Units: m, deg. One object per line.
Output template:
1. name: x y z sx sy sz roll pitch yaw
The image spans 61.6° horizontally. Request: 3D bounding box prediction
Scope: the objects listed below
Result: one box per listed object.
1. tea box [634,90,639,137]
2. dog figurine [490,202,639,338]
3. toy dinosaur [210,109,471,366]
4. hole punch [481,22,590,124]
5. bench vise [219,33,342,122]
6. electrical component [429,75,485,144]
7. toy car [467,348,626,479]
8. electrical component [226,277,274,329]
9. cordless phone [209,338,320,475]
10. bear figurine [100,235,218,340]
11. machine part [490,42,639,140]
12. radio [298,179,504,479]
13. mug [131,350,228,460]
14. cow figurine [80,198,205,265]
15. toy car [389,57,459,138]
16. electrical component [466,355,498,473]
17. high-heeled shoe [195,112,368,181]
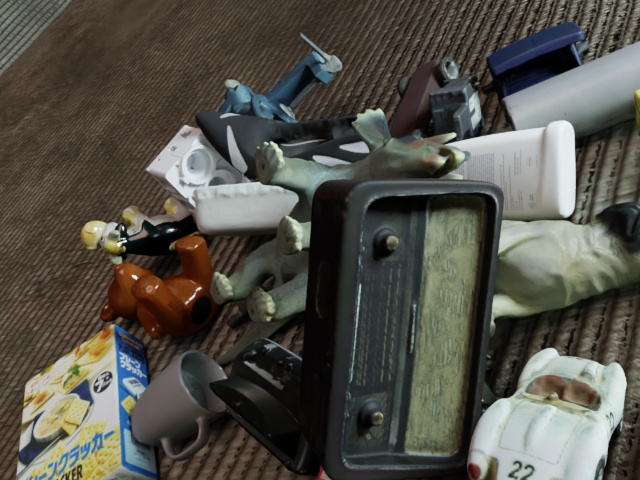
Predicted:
1. tea box: 0.378 -0.088 0.491 0.098 0.068 0.170 -23 46 18
2. dog figurine: 0.213 0.011 0.520 0.191 0.121 0.172 -11 24 -8
3. toy dinosaur: -0.001 0.006 0.606 0.131 0.192 0.404 61 138 26
4. hole punch: 0.267 -0.220 0.668 0.142 0.092 0.116 -22 41 23
5. bench vise: -0.066 -0.210 0.846 0.240 0.128 0.224 -41 47 24
6. electrical component: 0.165 -0.150 0.657 0.048 0.074 0.119 -2 30 31
7. toy car: 0.168 0.128 0.382 0.074 0.201 0.056 8 102 35
8. electrical component: -0.093 0.072 0.710 0.094 0.021 0.063 -45 43 -5
9. cordless phone: -0.009 0.136 0.573 0.147 0.088 0.184 22 58 44
10. bear figurine: -0.235 0.062 0.743 0.196 0.131 0.120 13 46 35
11. machine part: 0.297 -0.156 0.598 0.243 0.079 0.079 -21 45 20
12. radio: 0.058 0.064 0.419 0.073 0.131 0.229 -163 76 -69
13. mug: -0.162 0.199 0.616 0.107 0.080 0.110 -38 51 18
14. cow figurine: -0.266 -0.003 0.811 0.167 0.068 0.098 -16 41 -29
15. toy car: 0.131 -0.167 0.738 0.089 0.053 0.202 -10 49 47
16. electrical component: 0.133 0.144 0.482 0.078 0.045 0.102 -61 36 18
17. high-heeled shoe: -0.042 -0.142 0.698 0.145 0.249 0.086 121 170 -53
